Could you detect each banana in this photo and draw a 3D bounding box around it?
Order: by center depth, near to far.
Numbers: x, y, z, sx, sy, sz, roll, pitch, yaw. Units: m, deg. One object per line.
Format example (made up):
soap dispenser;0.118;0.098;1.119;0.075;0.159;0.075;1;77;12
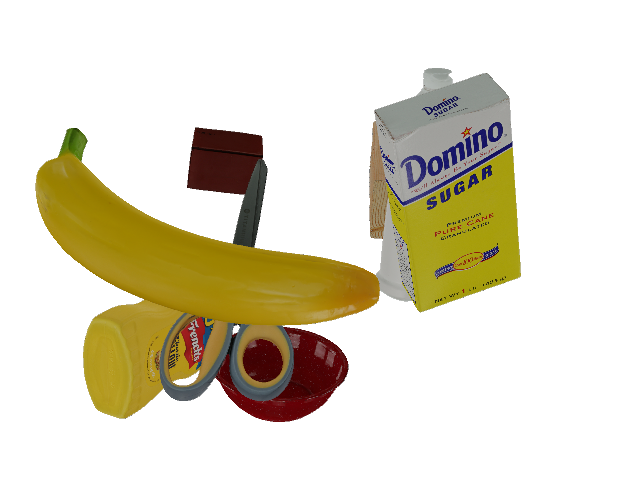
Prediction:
banana;-0.070;0.000;0.509;0.198;0.069;0.037;27;-27;21

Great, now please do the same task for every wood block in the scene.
wood block;0.116;-0.087;1.505;0.091;0.090;0.206;3;29;0

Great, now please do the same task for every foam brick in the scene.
foam brick;-0.104;-0.087;1.170;0.078;0.051;0.053;7;30;-5

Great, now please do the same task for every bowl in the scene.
bowl;-0.049;0.163;1.244;0.162;0.055;0.162;3;25;-1

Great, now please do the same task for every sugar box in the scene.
sugar box;0.101;-0.032;0.816;0.093;0.176;0.048;-20;43;-7

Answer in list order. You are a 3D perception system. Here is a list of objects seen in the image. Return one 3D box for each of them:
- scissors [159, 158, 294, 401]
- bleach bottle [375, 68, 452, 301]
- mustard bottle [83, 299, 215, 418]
scissors;-0.041;0.030;0.733;0.096;0.201;0.016;20;-34;11
bleach bottle;0.117;-0.064;1.183;0.102;0.251;0.068;-12;25;-30
mustard bottle;-0.139;0.088;1.005;0.058;0.096;0.191;10;21;28
